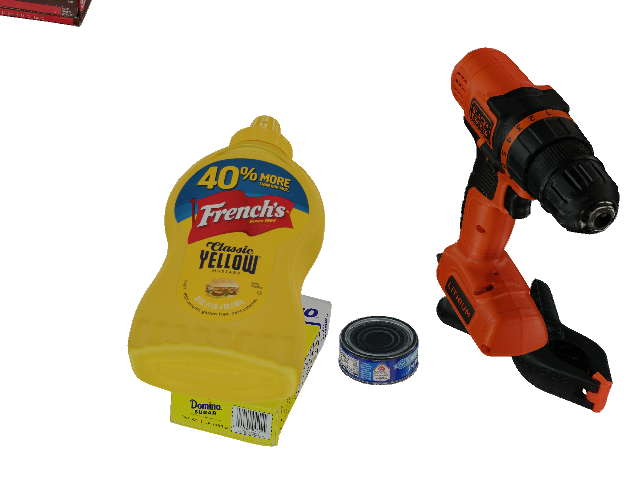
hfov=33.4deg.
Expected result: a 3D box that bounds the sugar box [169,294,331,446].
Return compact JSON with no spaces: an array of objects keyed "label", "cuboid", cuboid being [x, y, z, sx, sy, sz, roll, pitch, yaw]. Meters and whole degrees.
[{"label":"sugar box","cuboid":[-0.056,0.102,0.932,0.093,0.048,0.176,12,32,9]}]

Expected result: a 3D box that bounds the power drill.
[{"label":"power drill","cuboid":[0.133,-0.013,0.721,0.057,0.188,0.184,-7,39,-14]}]

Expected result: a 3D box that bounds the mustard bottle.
[{"label":"mustard bottle","cuboid":[-0.047,0.000,0.635,0.096,0.191,0.058,5,-38,5]}]

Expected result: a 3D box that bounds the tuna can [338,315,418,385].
[{"label":"tuna can","cuboid":[0.062,0.116,1.138,0.086,0.034,0.086,-1,28,0]}]

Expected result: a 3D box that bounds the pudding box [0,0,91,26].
[{"label":"pudding box","cuboid":[-0.234,-0.224,0.892,0.090,0.039,0.113,8,36,-5]}]

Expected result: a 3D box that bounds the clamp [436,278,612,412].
[{"label":"clamp","cuboid":[0.197,0.085,0.930,0.120,0.039,0.172,-20,41,-31]}]
